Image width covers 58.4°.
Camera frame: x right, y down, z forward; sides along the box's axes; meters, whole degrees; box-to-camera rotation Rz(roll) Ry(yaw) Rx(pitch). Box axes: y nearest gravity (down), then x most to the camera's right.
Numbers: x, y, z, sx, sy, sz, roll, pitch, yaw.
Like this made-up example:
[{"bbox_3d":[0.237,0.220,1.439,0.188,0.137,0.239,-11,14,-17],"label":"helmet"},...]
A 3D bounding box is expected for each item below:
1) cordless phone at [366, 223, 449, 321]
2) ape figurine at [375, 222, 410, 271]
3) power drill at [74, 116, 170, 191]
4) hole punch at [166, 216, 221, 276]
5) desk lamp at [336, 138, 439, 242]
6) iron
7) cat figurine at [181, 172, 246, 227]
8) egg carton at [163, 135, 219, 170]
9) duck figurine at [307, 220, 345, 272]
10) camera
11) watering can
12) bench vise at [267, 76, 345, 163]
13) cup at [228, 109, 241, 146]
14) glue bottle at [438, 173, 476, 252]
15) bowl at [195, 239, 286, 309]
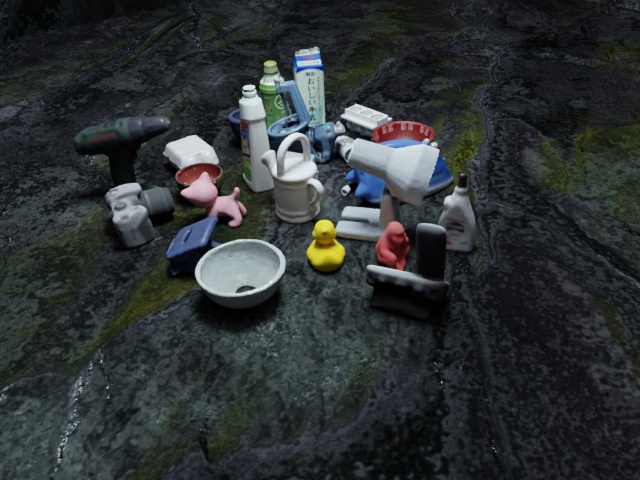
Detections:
[{"bbox_3d":[0.154,0.037,1.001,0.147,0.185,0.094,10,38,17],"label":"cordless phone"},{"bbox_3d":[0.145,0.007,1.122,0.078,0.092,0.075,-27,42,-28],"label":"ape figurine"},{"bbox_3d":[-0.442,-0.190,1.335,0.229,0.209,0.075,-1,36,3],"label":"power drill"},{"bbox_3d":[-0.254,0.009,1.150,0.101,0.091,0.108,1,37,7],"label":"hole punch"},{"bbox_3d":[0.134,-0.102,1.168,0.203,0.214,0.118,7,38,13],"label":"desk lamp"},{"bbox_3d":[0.193,-0.175,1.323,0.258,0.142,0.118,-11,37,-10],"label":"iron"},{"bbox_3d":[-0.234,-0.093,1.264,0.127,0.118,0.067,0,37,5],"label":"cat figurine"},{"bbox_3d":[-0.331,-0.213,1.475,0.107,0.069,0.149,-26,42,-28],"label":"egg carton"},{"bbox_3d":[0.010,0.004,1.141,0.077,0.086,0.104,-6,36,-3],"label":"duck figurine"},{"bbox_3d":[-0.392,-0.071,1.261,0.137,0.101,0.142,-19,39,-20],"label":"camera"},{"bbox_3d":[-0.062,-0.143,1.255,0.172,0.194,0.101,12,39,20],"label":"watering can"},{"bbox_3d":[-0.044,-0.313,1.462,0.207,0.220,0.121,-6,36,-4],"label":"bench vise"},{"bbox_3d":[-0.195,-0.294,1.554,0.092,0.095,0.117,-13,37,-12],"label":"cup"},{"bbox_3d":[0.272,-0.056,1.128,0.078,0.173,0.037,8,38,15],"label":"glue bottle"},{"bbox_3d":[-0.143,0.075,1.066,0.167,0.075,0.167,-2,36,2],"label":"bowl"}]
